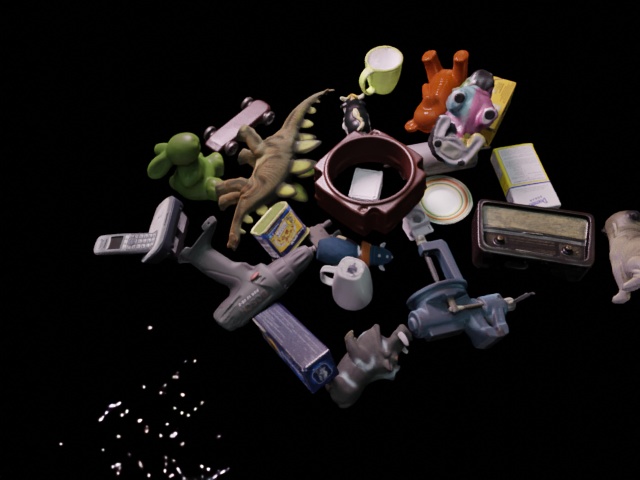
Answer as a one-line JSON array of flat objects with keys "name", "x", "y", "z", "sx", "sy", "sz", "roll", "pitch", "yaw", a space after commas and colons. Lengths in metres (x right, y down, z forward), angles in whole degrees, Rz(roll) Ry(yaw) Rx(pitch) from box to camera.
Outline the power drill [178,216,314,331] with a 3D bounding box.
[{"name": "power drill", "x": -0.155, "y": 0.046, "z": 1.056, "sx": 0.207, "sy": 0.086, "sz": 0.232, "roll": 40, "pitch": 90, "yaw": -7}]

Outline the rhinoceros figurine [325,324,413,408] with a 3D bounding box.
[{"name": "rhinoceros figurine", "x": 0.087, "y": 0.219, "z": 0.979, "sx": 0.190, "sy": 0.073, "sz": 0.112, "roll": -40, "pitch": 62, "yaw": -18}]

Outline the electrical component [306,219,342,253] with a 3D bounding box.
[{"name": "electrical component", "x": -0.002, "y": -0.003, "z": 1.158, "sx": 0.094, "sy": 0.021, "sz": 0.063, "roll": -34, "pitch": 61, "yaw": -15}]

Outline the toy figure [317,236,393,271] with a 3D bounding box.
[{"name": "toy figure", "x": 0.071, "y": 0.027, "z": 1.109, "sx": 0.155, "sy": 0.064, "sz": 0.058, "roll": 6, "pitch": 24, "yaw": -3}]

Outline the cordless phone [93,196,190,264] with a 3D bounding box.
[{"name": "cordless phone", "x": -0.390, "y": -0.018, "z": 1.168, "sx": 0.184, "sy": 0.088, "sz": 0.146, "roll": -1, "pitch": 58, "yaw": 9}]

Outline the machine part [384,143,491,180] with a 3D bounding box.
[{"name": "machine part", "x": 0.265, "y": -0.187, "z": 1.219, "sx": 0.243, "sy": 0.079, "sz": 0.079, "roll": -11, "pitch": 58, "yaw": -1}]

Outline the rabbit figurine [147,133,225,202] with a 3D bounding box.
[{"name": "rabbit figurine", "x": -0.300, "y": -0.180, "z": 1.207, "sx": 0.159, "sy": 0.170, "sz": 0.121, "roll": 3, "pitch": 58, "yaw": 6}]

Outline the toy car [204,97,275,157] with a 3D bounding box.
[{"name": "toy car", "x": -0.199, "y": -0.277, "z": 1.330, "sx": 0.089, "sy": 0.053, "sz": 0.202, "roll": 35, "pitch": 63, "yaw": 13}]

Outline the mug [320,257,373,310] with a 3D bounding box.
[{"name": "mug", "x": 0.053, "y": 0.074, "z": 1.054, "sx": 0.110, "sy": 0.107, "sz": 0.081, "roll": 24, "pitch": 61, "yaw": 16}]

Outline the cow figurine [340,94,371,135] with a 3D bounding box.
[{"name": "cow figurine", "x": 0.083, "y": -0.300, "z": 1.294, "sx": 0.068, "sy": 0.098, "sz": 0.167, "roll": -13, "pitch": 58, "yaw": 4}]

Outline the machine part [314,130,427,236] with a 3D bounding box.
[{"name": "machine part", "x": 0.103, "y": -0.123, "z": 1.112, "sx": 0.202, "sy": 0.087, "sz": 0.201, "roll": 36, "pitch": 67, "yaw": 26}]

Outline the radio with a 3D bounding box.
[{"name": "radio", "x": 0.426, "y": 0.002, "z": 1.087, "sx": 0.230, "sy": 0.073, "sz": 0.131, "roll": 8, "pitch": 59, "yaw": 10}]

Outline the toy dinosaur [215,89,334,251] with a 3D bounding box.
[{"name": "toy dinosaur", "x": -0.100, "y": -0.182, "z": 1.236, "sx": 0.199, "sy": 0.105, "sz": 0.471, "roll": 17, "pitch": 70, "yaw": 6}]

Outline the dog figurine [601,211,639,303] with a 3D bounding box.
[{"name": "dog figurine", "x": 0.608, "y": 0.008, "z": 1.016, "sx": 0.121, "sy": 0.172, "sz": 0.190, "roll": 3, "pitch": 65, "yaw": -6}]

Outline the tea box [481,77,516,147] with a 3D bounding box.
[{"name": "tea box", "x": 0.395, "y": -0.314, "z": 1.292, "sx": 0.098, "sy": 0.068, "sz": 0.169, "roll": 25, "pitch": 62, "yaw": 18}]

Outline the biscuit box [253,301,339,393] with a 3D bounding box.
[{"name": "biscuit box", "x": -0.047, "y": 0.188, "z": 0.970, "sx": 0.063, "sy": 0.059, "sz": 0.203, "roll": -33, "pitch": 33, "yaw": -16}]

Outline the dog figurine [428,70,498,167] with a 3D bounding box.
[{"name": "dog figurine", "x": 0.314, "y": -0.269, "z": 1.167, "sx": 0.108, "sy": 0.191, "sz": 0.219, "roll": 26, "pitch": 28, "yaw": 3}]

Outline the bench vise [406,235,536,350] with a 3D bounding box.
[{"name": "bench vise", "x": 0.254, "y": 0.090, "z": 1.023, "sx": 0.224, "sy": 0.128, "sz": 0.241, "roll": -14, "pitch": 62, "yaw": -7}]

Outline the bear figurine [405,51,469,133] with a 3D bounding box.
[{"name": "bear figurine", "x": 0.279, "y": -0.350, "z": 1.294, "sx": 0.120, "sy": 0.131, "sz": 0.196, "roll": 14, "pitch": 54, "yaw": 33}]
